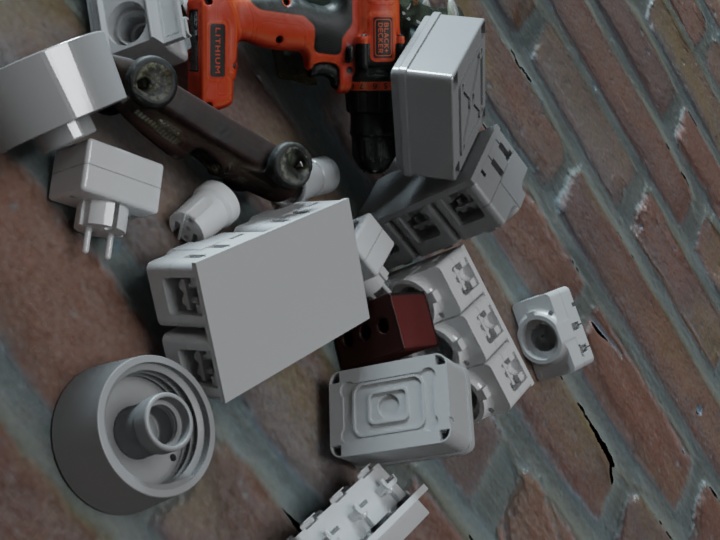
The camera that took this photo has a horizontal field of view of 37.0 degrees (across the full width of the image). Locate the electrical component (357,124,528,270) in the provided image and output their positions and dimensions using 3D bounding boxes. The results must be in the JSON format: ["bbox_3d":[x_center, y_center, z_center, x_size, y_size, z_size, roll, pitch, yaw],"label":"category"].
[{"bbox_3d":[0.075,-0.062,1.009,0.061,0.150,0.089,50,43,-21],"label":"electrical component"}]

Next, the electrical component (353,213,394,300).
[{"bbox_3d":[0.000,0.000,0.962,0.076,0.066,0.047,50,42,-21],"label":"electrical component"}]

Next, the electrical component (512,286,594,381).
[{"bbox_3d":[0.210,0.071,1.182,0.056,0.050,0.089,-15,85,-51],"label":"electrical component"}]

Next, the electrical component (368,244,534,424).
[{"bbox_3d":[0.083,0.066,1.007,0.062,0.089,0.150,-36,101,-50],"label":"electrical component"}]

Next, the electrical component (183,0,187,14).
[{"bbox_3d":[-0.119,-0.241,0.932,0.040,0.078,0.040,36,35,-30],"label":"electrical component"}]

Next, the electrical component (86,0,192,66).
[{"bbox_3d":[-0.178,-0.224,0.862,0.063,0.079,0.121,22,55,-68],"label":"electrical component"}]

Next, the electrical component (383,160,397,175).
[{"bbox_3d":[0.050,-0.118,1.082,0.045,0.055,0.045,23,57,-41],"label":"electrical component"}]

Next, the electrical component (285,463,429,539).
[{"bbox_3d":[-0.008,0.211,0.857,0.063,0.078,0.121,47,39,9],"label":"electrical component"}]

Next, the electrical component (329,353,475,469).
[{"bbox_3d":[0.036,0.121,0.906,0.057,0.113,0.078,36,47,-56],"label":"electrical component"}]

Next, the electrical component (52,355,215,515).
[{"bbox_3d":[-0.150,0.111,0.744,0.108,0.060,0.108,23,57,-41],"label":"electrical component"}]

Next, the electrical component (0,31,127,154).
[{"bbox_3d":[-0.214,-0.115,0.742,0.108,0.108,0.060,-39,109,-50],"label":"electrical component"}]

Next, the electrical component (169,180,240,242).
[{"bbox_3d":[-0.125,-0.044,0.861,0.040,0.040,0.046,56,47,-15],"label":"electrical component"}]

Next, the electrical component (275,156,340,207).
[{"bbox_3d":[-0.048,-0.082,0.966,0.065,0.044,0.044,-21,89,-56],"label":"electrical component"}]

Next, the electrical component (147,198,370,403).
[{"bbox_3d":[-0.077,0.018,0.847,0.186,0.060,0.105,-27,112,-51],"label":"electrical component"}]

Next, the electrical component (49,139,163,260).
[{"bbox_3d":[-0.187,-0.047,0.785,0.066,0.047,0.076,19,70,-44],"label":"electrical component"}]

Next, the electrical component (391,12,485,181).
[{"bbox_3d":[0.072,-0.152,0.943,0.108,0.056,0.108,-62,155,-44],"label":"electrical component"}]
